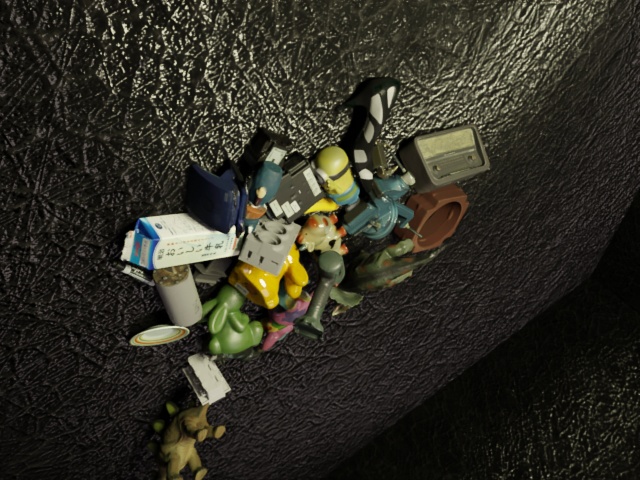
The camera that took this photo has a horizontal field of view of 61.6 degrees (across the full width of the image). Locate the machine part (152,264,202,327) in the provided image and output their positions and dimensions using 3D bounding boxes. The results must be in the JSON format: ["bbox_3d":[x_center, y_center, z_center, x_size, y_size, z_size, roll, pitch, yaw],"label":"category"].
[{"bbox_3d":[-0.301,0.113,1.147,0.079,0.079,0.243,-28,146,-21],"label":"machine part"}]

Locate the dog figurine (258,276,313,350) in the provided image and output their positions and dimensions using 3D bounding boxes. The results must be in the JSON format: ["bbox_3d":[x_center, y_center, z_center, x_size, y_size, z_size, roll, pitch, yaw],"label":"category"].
[{"bbox_3d":[-0.110,0.189,1.415,0.219,0.109,0.191,-47,148,14],"label":"dog figurine"}]

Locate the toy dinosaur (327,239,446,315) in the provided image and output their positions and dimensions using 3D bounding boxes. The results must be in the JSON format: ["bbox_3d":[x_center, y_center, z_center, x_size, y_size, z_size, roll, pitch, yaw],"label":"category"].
[{"bbox_3d":[0.137,0.093,1.430,0.192,0.131,0.405,-35,-179,-35],"label":"toy dinosaur"}]

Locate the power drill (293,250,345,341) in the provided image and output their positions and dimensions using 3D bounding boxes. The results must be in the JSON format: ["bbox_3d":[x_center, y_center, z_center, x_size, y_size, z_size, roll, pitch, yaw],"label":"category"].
[{"bbox_3d":[0.008,0.135,1.294,0.232,0.086,0.207,92,23,-66],"label":"power drill"}]

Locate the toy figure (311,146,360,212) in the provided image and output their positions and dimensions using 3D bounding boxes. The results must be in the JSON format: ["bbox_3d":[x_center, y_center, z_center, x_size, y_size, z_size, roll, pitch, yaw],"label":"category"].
[{"bbox_3d":[0.041,-0.139,1.216,0.089,0.082,0.180,-55,142,-8],"label":"toy figure"}]

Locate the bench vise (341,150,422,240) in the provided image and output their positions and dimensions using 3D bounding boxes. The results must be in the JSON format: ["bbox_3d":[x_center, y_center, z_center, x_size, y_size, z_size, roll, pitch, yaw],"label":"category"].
[{"bbox_3d":[0.175,-0.083,1.367,0.240,0.129,0.223,21,115,-49],"label":"bench vise"}]

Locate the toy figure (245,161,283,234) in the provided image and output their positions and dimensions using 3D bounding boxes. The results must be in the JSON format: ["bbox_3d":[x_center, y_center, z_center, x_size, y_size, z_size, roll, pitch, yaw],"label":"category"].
[{"bbox_3d":[-0.122,-0.081,1.050,0.064,0.058,0.154,-22,147,-57],"label":"toy figure"}]

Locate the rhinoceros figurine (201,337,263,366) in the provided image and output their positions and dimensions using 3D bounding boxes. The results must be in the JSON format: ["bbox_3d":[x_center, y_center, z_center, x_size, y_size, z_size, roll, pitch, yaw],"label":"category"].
[{"bbox_3d":[-0.236,0.283,1.430,0.112,0.073,0.190,-38,150,13],"label":"rhinoceros figurine"}]

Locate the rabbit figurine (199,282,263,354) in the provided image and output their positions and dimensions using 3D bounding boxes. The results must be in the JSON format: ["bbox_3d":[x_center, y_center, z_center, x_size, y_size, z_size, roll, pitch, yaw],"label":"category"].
[{"bbox_3d":[-0.227,0.176,1.291,0.159,0.121,0.170,-13,115,-47],"label":"rabbit figurine"}]

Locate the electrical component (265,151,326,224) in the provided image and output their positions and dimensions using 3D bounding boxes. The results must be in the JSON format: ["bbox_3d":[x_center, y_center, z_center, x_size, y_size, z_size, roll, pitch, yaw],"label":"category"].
[{"bbox_3d":[-0.068,-0.104,1.141,0.134,0.058,0.114,-35,130,-11],"label":"electrical component"}]

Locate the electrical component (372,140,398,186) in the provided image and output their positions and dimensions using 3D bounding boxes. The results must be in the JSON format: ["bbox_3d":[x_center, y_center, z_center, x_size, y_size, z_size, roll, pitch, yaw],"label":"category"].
[{"bbox_3d":[0.133,-0.183,1.252,0.078,0.102,0.045,-30,156,34],"label":"electrical component"}]

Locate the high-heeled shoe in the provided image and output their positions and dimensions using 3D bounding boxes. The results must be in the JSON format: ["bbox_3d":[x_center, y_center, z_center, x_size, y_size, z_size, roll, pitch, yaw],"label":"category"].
[{"bbox_3d":[0.125,-0.227,1.170,0.145,0.086,0.248,-20,126,2],"label":"high-heeled shoe"}]

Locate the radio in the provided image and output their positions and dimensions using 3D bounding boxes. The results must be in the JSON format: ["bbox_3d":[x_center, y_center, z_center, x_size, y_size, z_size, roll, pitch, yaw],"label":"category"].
[{"bbox_3d":[0.321,-0.207,1.368,0.229,0.131,0.073,-19,176,-30],"label":"radio"}]

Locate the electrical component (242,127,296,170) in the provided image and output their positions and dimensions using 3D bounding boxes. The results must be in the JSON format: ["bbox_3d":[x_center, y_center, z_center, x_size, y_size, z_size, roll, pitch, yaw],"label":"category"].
[{"bbox_3d":[-0.110,-0.158,1.065,0.075,0.048,0.119,4,130,-47],"label":"electrical component"}]

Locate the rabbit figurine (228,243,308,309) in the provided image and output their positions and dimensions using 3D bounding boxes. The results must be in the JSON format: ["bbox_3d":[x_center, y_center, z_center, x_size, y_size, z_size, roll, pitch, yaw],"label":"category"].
[{"bbox_3d":[-0.102,0.064,1.245,0.173,0.162,0.121,-52,174,-36],"label":"rabbit figurine"}]

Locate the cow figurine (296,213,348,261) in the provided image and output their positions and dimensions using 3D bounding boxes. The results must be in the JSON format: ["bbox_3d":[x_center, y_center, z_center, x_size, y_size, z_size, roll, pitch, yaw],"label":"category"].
[{"bbox_3d":[-0.003,-0.004,1.317,0.127,0.085,0.194,-32,155,-9],"label":"cow figurine"}]

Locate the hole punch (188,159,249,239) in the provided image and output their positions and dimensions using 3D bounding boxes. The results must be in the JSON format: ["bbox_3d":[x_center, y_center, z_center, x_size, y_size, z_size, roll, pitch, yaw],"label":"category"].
[{"bbox_3d":[-0.193,-0.080,1.018,0.092,0.116,0.142,-8,134,-30],"label":"hole punch"}]

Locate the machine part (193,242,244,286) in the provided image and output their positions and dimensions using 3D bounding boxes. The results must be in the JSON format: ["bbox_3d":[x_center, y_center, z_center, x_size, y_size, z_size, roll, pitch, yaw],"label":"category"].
[{"bbox_3d":[-0.226,0.047,1.194,0.139,0.039,0.084,-49,141,14],"label":"machine part"}]

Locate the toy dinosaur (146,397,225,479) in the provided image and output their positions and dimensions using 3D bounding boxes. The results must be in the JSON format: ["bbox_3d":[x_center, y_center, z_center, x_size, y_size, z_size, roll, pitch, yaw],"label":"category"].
[{"bbox_3d":[-0.390,0.568,1.465,0.105,0.199,0.471,24,100,-45],"label":"toy dinosaur"}]

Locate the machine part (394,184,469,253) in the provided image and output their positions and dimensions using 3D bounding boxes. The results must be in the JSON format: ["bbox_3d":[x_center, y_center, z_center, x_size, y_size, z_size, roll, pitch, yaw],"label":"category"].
[{"bbox_3d":[0.327,-0.069,1.586,0.201,0.087,0.201,-12,138,-37],"label":"machine part"}]
